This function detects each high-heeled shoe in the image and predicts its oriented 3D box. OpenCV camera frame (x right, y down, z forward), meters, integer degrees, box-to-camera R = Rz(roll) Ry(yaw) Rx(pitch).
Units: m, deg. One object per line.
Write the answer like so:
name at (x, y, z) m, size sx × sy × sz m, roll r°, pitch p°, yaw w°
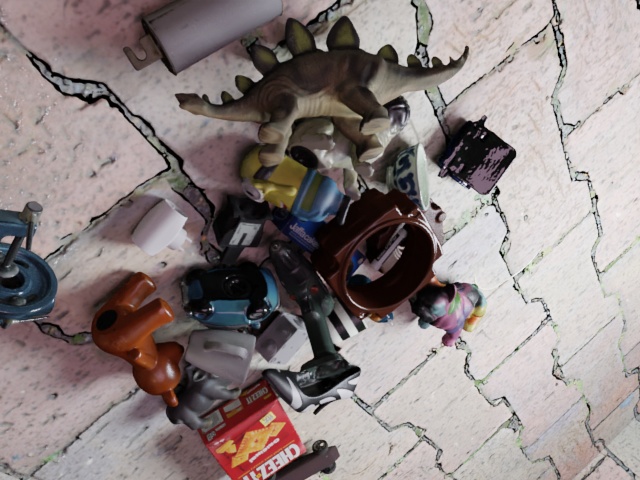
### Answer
high-heeled shoe at (-0.008, 0.282, 1.114) m, size 0.145 × 0.086 × 0.248 m, roll -46°, pitch 136°, yaw -4°

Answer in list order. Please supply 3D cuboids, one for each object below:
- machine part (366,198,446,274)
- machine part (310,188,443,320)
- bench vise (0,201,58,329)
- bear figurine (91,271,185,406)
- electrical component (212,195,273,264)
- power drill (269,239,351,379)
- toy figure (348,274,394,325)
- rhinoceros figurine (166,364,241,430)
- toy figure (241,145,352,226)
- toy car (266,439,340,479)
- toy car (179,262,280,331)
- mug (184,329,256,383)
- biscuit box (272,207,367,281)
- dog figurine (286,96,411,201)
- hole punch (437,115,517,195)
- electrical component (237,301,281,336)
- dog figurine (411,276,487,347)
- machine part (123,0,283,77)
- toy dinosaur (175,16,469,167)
machine part at (0.170, -0.007, 1.067) m, size 0.179 × 0.056 × 0.179 m, roll -15°, pitch 125°, yaw -23°
machine part at (0.102, 0.028, 0.934) m, size 0.201 × 0.087 × 0.201 m, roll -39°, pitch 130°, yaw -2°
bench vise at (-0.423, 0.040, 0.665) m, size 0.223 × 0.129 × 0.240 m, roll 14°, pitch 127°, yaw -45°
bear figurine at (-0.265, 0.167, 0.856) m, size 0.132 × 0.120 × 0.195 m, roll -41°, pitch 133°, yaw -10°
electrical component at (-0.132, -0.014, 0.872) m, size 0.075 × 0.048 × 0.119 m, roll 1°, pitch 140°, yaw -30°
power drill at (-0.021, 0.127, 0.924) m, size 0.086 × 0.207 × 0.231 m, roll -26°, pitch 151°, yaw 5°
toy figure at (0.106, 0.127, 1.102) m, size 0.154 × 0.058 × 0.064 m, roll 53°, pitch 44°, yaw -42°
rhinoceros figurine at (-0.206, 0.255, 0.981) m, size 0.112 × 0.073 × 0.190 m, roll 32°, pitch 99°, yaw -30°
toy figure at (-0.038, -0.082, 0.836) m, size 0.082 × 0.180 × 0.089 m, roll 112°, pitch -3°, yaw -64°
toy car at (-0.050, 0.534, 1.253) m, size 0.202 × 0.053 × 0.089 m, roll -27°, pitch 118°, yaw -12°
toy car at (-0.154, 0.107, 0.903) m, size 0.162 × 0.109 × 0.102 m, roll -4°, pitch 137°, yaw -20°
mug at (-0.166, 0.184, 0.878) m, size 0.107 × 0.109 × 0.081 m, roll 14°, pitch 75°, yaw -8°
biscuit box at (-0.002, -0.003, 0.957) m, size 0.063 × 0.059 × 0.202 m, roll -50°, pitch 131°, yaw 3°
dog figurine at (0.046, -0.185, 0.877) m, size 0.172 × 0.121 × 0.190 m, roll 31°, pitch 61°, yaw -9°
hole punch at (0.298, -0.161, 1.048) m, size 0.116 × 0.092 × 0.142 m, roll 34°, pitch 100°, yaw -11°
electrical component at (-0.112, 0.143, 0.985) m, size 0.102 × 0.045 × 0.078 m, roll -43°, pitch 129°, yaw -3°
dog figurine at (0.276, 0.123, 1.148) m, size 0.191 × 0.109 × 0.219 m, roll -36°, pitch 143°, yaw -14°
machine part at (-0.136, -0.286, 0.692) m, size 0.243 × 0.079 × 0.079 m, roll -35°, pitch 130°, yaw -11°
toy dinosaur at (0.034, -0.217, 0.755) m, size 0.471 × 0.198 × 0.105 m, roll -8°, pitch 160°, yaw -22°
